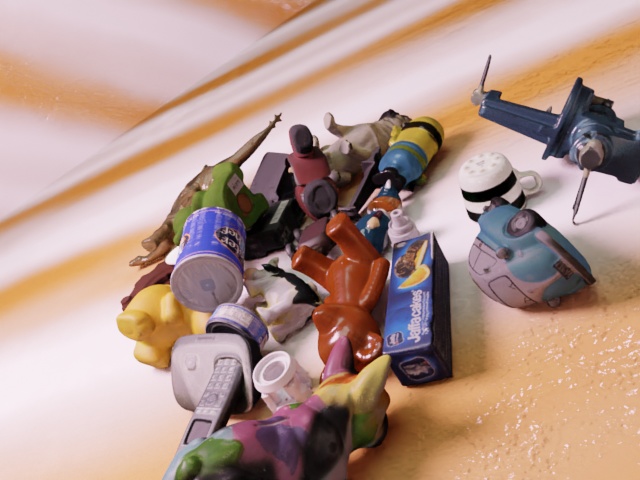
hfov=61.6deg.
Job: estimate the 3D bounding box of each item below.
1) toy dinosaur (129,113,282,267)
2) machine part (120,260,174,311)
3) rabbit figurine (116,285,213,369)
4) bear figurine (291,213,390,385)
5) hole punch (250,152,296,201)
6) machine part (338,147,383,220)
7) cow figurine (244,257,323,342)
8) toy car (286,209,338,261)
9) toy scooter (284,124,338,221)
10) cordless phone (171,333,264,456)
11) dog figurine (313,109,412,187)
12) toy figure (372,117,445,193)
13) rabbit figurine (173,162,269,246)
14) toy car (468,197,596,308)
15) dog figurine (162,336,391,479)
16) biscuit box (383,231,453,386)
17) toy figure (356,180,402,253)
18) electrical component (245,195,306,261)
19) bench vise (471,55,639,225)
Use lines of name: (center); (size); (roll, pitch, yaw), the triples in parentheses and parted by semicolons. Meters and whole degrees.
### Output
toy dinosaur: (-0.249, -0.096, 1.164); (0.471, 0.105, 0.199); (-39, 24, 13)
machine part: (-0.280, 0.095, 0.997); (0.179, 0.056, 0.179); (-21, 30, 13)
rabbit figurine: (-0.201, 0.128, 0.849); (0.173, 0.121, 0.162); (2, 31, 23)
bear figurine: (0.023, 0.079, 0.686); (0.120, 0.132, 0.196); (-41, 15, 35)
hole punch: (-0.082, -0.113, 1.125); (0.142, 0.092, 0.115); (20, 82, 51)
machine part: (0.080, -0.094, 0.953); (0.039, 0.084, 0.139); (21, 62, 22)
cow figurine: (-0.062, 0.075, 0.819); (0.098, 0.068, 0.167); (-29, 32, -9)
toy car: (-0.002, -0.003, 0.872); (0.089, 0.053, 0.202); (-30, 7, 6)
toy scooter: (-0.024, -0.122, 1.007); (0.075, 0.183, 0.135); (-19, 7, -11)
cordless phone: (-0.153, 0.211, 0.682); (0.147, 0.088, 0.184); (-8, 40, 33)
dog figurine: (0.087, -0.173, 1.069); (0.190, 0.121, 0.172); (-9, -22, -33)
toy figure: (0.161, -0.148, 0.947); (0.089, 0.082, 0.180); (-3, 36, 36)
rabbit figurine: (-0.196, -0.030, 0.959); (0.170, 0.121, 0.159); (-21, 39, 33)
toy car: (0.222, 0.021, 0.618); (0.103, 0.109, 0.162); (-47, 20, 6)
dog figurine: (-0.022, 0.185, 0.517); (0.109, 0.191, 0.219); (7, 62, 56)
biscuit box: (0.121, 0.078, 0.656); (0.059, 0.062, 0.203); (-18, 31, 23)
toy figure: (0.092, -0.029, 0.848); (0.064, 0.057, 0.154); (-28, 23, 55)
electrical component: (-0.105, -0.022, 1.016); (0.134, 0.058, 0.115); (-12, 32, 30)
bench vise: (0.318, -0.155, 0.736); (0.241, 0.128, 0.224); (24, 45, 17)
